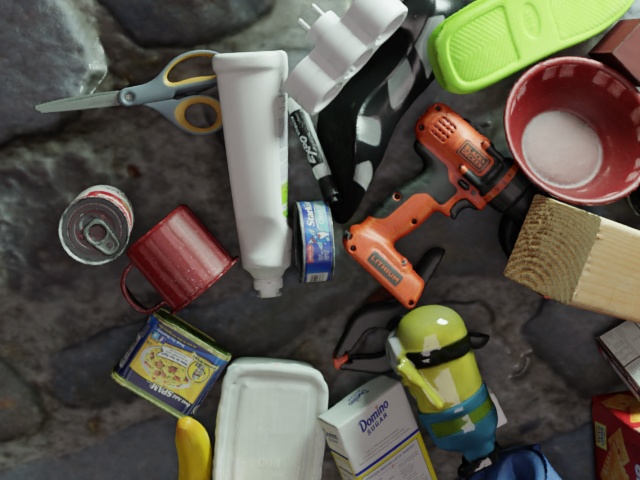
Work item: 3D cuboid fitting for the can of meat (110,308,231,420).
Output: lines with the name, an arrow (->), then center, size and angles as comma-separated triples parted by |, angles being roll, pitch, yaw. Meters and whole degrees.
can of meat -> -0.157, 0.132, 1.133 | 0.102, 0.057, 0.084 | 33, 93, -10

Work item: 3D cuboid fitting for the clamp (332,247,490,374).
clamp -> 0.088, 0.085, 1.161 | 0.171, 0.039, 0.120 | -19, 87, -3

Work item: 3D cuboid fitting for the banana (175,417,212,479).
banana -> -0.142, 0.264, 1.145 | 0.037, 0.069, 0.198 | 19, 114, 14

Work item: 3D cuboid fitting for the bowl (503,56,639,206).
bowl -> 0.258, -0.104, 1.093 | 0.162, 0.055, 0.162 | 2, 73, -8

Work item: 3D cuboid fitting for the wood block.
wood block -> 0.298, 0.027, 1.097 | 0.205, 0.090, 0.091 | 15, 98, -40

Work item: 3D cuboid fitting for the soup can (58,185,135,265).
soup can -> -0.223, -0.017, 1.077 | 0.068, 0.102, 0.068 | -1, 100, -6

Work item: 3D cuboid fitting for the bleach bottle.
bleach bottle -> -0.061, -0.064, 1.086 | 0.068, 0.102, 0.251 | -1, 100, 10

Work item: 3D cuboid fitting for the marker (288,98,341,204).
marker -> -0.007, -0.093, 1.104 | 0.020, 0.020, 0.121 | -21, 76, -2

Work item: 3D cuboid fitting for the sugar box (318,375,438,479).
sugar box -> 0.070, 0.243, 1.153 | 0.093, 0.048, 0.176 | -31, 111, -25

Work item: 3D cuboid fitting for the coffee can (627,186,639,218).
coffee can -> 0.407, -0.077, 1.131 | 0.140, 0.103, 0.103 | -4, 100, -5

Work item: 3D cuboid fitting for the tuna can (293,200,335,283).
tuna can -> -0.007, 0.001, 1.111 | 0.033, 0.086, 0.086 | -4, 100, -7

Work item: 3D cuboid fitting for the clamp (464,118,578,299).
clamp -> 0.248, -0.044, 1.154 | 0.164, 0.036, 0.210 | -12, 97, -3

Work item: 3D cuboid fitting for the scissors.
scissors -> -0.183, -0.133, 1.105 | 0.201, 0.016, 0.096 | -23, 101, -1

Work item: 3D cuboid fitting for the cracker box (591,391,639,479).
cracker box -> 0.359, 0.270, 1.129 | 0.072, 0.214, 0.164 | -7, 101, -6

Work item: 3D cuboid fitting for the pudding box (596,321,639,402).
pudding box -> 0.375, 0.117, 1.167 | 0.113, 0.090, 0.039 | -30, 136, -1

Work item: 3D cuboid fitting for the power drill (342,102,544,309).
power drill -> 0.130, -0.020, 1.110 | 0.184, 0.057, 0.187 | 42, 93, -2

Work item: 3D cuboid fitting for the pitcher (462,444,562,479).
pitcher -> 0.253, 0.358, 1.168 | 0.149, 0.145, 0.242 | -39, 108, 8

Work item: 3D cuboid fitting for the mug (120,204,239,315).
mug -> -0.154, 0.025, 1.099 | 0.117, 0.093, 0.081 | -40, 97, -1

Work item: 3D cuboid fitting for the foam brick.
foam brick -> 0.326, -0.196, 1.115 | 0.053, 0.078, 0.051 | 43, 94, -11
